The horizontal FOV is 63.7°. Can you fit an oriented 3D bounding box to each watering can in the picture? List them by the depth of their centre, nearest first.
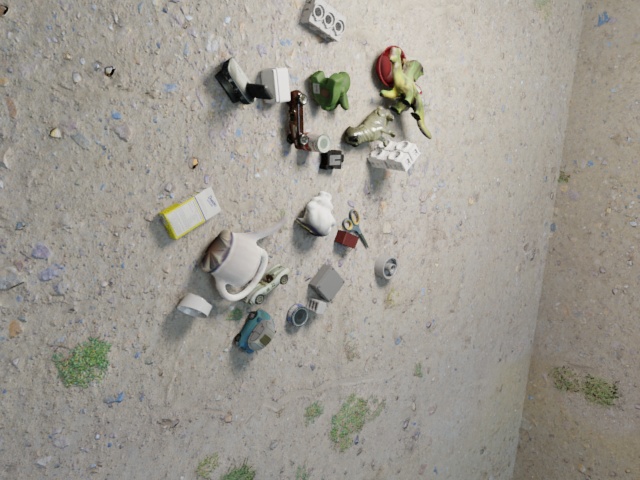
[{"bbox_3d":[-0.254,0.033,1.715,0.221,0.104,0.350,35,77,-39],"label":"watering can"}]

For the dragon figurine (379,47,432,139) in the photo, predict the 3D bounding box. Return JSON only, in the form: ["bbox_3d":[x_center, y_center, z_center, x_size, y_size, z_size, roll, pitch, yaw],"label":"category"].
[{"bbox_3d":[0.371,-0.604,2.046,0.405,0.122,0.246,36,69,-43],"label":"dragon figurine"}]

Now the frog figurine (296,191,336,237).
[{"bbox_3d":[0.006,-0.096,1.905,0.136,0.123,0.160,39,86,-20],"label":"frog figurine"}]
